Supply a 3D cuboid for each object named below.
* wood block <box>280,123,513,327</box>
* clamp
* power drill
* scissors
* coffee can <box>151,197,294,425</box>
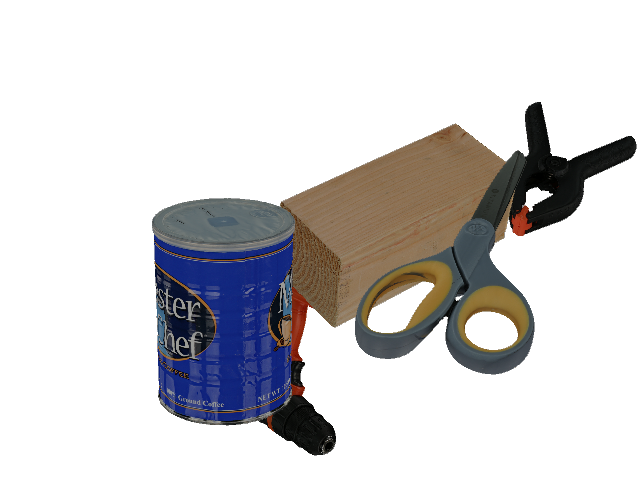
[{"bbox_3d":[0.070,-0.017,0.981,0.205,0.090,0.091,-26,50,-28],"label":"wood block"},{"bbox_3d":[0.230,-0.076,1.089,0.120,0.039,0.171,29,55,30],"label":"clamp"},{"bbox_3d":[-0.023,0.132,1.225,0.057,0.188,0.185,14,10,-45],"label":"power drill"},{"bbox_3d":[0.097,0.009,0.572,0.096,0.016,0.201,25,44,30],"label":"scissors"},{"bbox_3d":[-0.071,0.050,0.789,0.103,0.140,0.103,1,20,-1],"label":"coffee can"}]
